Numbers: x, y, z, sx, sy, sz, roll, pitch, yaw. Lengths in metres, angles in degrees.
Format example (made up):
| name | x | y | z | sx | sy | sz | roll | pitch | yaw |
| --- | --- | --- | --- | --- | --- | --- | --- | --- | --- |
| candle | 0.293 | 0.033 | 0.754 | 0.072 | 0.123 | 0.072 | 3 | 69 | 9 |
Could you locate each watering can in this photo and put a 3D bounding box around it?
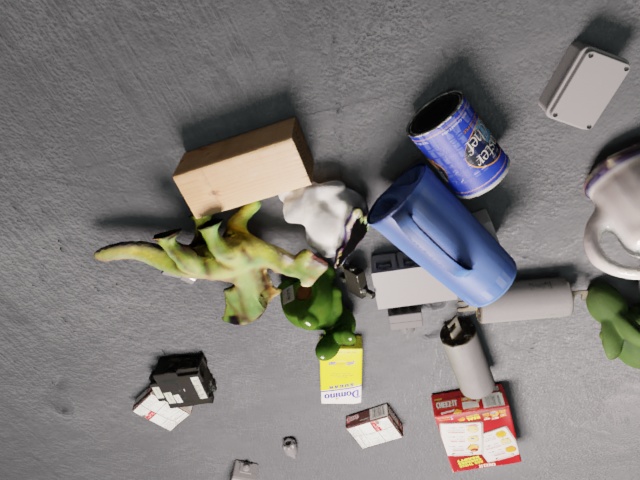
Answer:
| name | x | y | z | sx | sy | sz | roll | pitch | yaw |
| --- | --- | --- | --- | --- | --- | --- | --- | --- | --- |
| watering can | 0.566 | -0.067 | 0.785 | 0.346 | 0.230 | 0.102 | -25 | 139 | 14 |

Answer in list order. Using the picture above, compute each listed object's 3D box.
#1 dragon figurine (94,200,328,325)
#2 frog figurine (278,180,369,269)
| name | x | y | z | sx | sy | sz | roll | pitch | yaw |
| --- | --- | --- | --- | --- | --- | --- | --- | --- | --- |
| dragon figurine | -0.184 | 0.064 | 0.935 | 0.408 | 0.124 | 0.239 | -15 | 113 | 16 |
| frog figurine | 0.003 | -0.046 | 0.905 | 0.161 | 0.124 | 0.134 | 32 | 136 | 25 |
